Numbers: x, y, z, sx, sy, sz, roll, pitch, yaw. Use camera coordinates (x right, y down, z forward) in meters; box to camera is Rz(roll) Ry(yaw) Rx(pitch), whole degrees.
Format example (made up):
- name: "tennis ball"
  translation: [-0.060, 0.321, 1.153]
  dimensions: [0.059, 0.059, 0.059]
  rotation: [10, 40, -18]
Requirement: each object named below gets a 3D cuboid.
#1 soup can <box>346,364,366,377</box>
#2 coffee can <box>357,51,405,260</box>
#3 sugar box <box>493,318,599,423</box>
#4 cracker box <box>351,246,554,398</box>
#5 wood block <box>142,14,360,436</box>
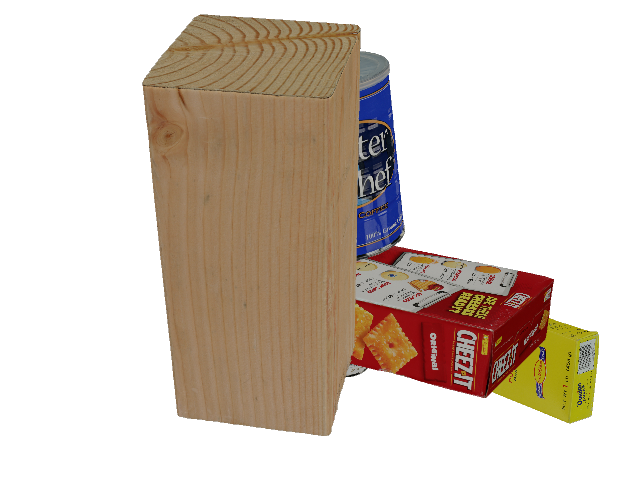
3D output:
- name: "soup can"
  translation: [0.029, 0.108, 1.308]
  dimensions: [0.068, 0.102, 0.068]
  rotation: [0, 29, 0]
- name: "coffee can"
  translation: [0.010, -0.067, 0.838]
  dimensions: [0.103, 0.140, 0.103]
  rotation: [-7, 25, 3]
- name: "sugar box"
  translation: [0.212, 0.122, 1.145]
  dimensions: [0.048, 0.093, 0.177]
  rotation: [-8, 16, -41]
- name: "cracker box"
  translation: [0.086, 0.066, 0.987]
  dimensions: [0.214, 0.072, 0.163]
  rotation: [12, 20, 28]
- name: "wood block"
  translation: [-0.030, -0.005, 0.572]
  dimensions: [0.091, 0.206, 0.090]
  rotation: [6, 34, 10]
